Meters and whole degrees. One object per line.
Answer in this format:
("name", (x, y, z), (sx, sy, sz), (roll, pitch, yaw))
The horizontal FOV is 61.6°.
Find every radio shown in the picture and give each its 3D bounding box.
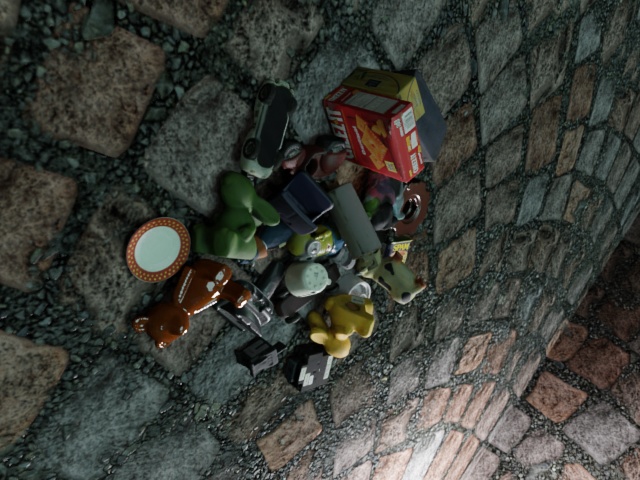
("radio", (0.238, -0.302, 1.346), (0.229, 0.073, 0.131), (43, 61, -46))

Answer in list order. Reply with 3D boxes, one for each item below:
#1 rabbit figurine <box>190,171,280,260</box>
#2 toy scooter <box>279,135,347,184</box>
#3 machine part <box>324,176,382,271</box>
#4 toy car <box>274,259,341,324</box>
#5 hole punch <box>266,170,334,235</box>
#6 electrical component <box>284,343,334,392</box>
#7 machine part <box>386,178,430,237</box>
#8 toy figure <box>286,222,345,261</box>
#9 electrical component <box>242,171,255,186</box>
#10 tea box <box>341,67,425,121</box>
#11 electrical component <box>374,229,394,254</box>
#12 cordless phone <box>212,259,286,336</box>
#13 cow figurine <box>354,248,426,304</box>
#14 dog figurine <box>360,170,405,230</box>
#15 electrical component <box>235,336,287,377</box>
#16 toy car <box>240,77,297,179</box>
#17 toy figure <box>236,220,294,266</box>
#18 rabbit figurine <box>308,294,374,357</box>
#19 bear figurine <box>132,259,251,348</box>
("rabbit figurine", (-0.158, -0.048, 1.067), (0.159, 0.121, 0.170), (8, 89, -40))
("toy scooter", (-0.019, -0.157, 1.181), (0.184, 0.075, 0.135), (-14, 119, -38))
("machine part", (0.075, -0.044, 1.249), (0.079, 0.079, 0.243), (-26, 87, -35))
("toy car", (-0.032, 0.123, 1.326), (0.202, 0.053, 0.089), (-35, 111, -30))
("hole punch", (-0.052, -0.066, 1.120), (0.142, 0.116, 0.092), (44, 48, -15))
("electrical component", (-0.030, 0.335, 1.432), (0.134, 0.058, 0.114), (1, 107, -45))
("machine part", (0.234, -0.091, 1.485), (0.179, 0.056, 0.179), (-24, 127, -37))
("toy figure", (-0.004, -0.001, 1.272), (0.180, 0.089, 0.082), (-18, 125, -49))
("electrical component", (-0.130, -0.153, 1.107), (0.063, 0.021, 0.094), (-11, 112, -43))
("tea box", (0.139, -0.315, 1.188), (0.068, 0.170, 0.098), (-45, 137, -17))
("electrical component", (0.142, -0.014, 1.402), (0.078, 0.102, 0.045), (-54, 174, -24))
("cordless phone", (-0.145, 0.106, 1.199), (0.184, 0.089, 0.146), (-60, 139, -21))
("cow figurine", (0.178, 0.089, 1.441), (0.127, 0.195, 0.085), (-43, 177, 6))
("dog figurine", (0.151, -0.150, 1.327), (0.191, 0.109, 0.219), (-31, 127, -55))
("electrical component", (-0.134, 0.267, 1.279), (0.119, 0.075, 0.047), (-26, 127, -29))
("toy car", (-0.102, -0.222, 1.063), (0.073, 0.056, 0.201), (20, 82, -42))
("toy figure", (-0.122, 0.005, 1.167), (0.154, 0.064, 0.057), (-38, 156, -25))
("rabbit figurine", (0.049, 0.232, 1.378), (0.162, 0.122, 0.173), (8, 121, -12))
("bear figurine", (-0.255, 0.131, 1.051), (0.196, 0.132, 0.120), (-51, 136, -23))
